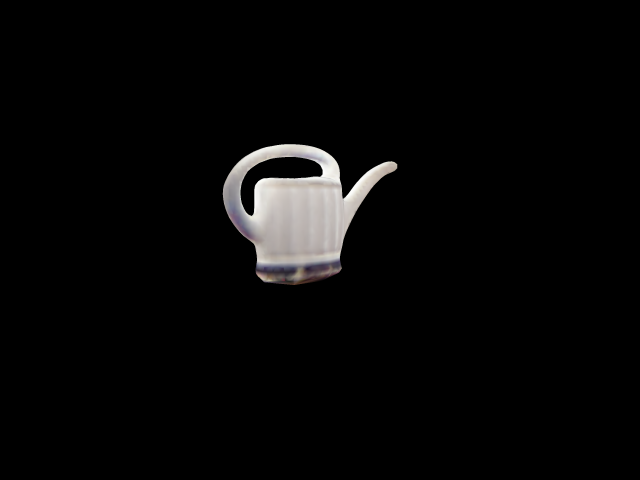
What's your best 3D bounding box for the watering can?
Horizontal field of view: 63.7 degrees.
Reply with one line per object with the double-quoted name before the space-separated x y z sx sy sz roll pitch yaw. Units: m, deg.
"watering can" 0.003 -0.043 0.850 0.348 0.224 0.104 -3 4 -36
